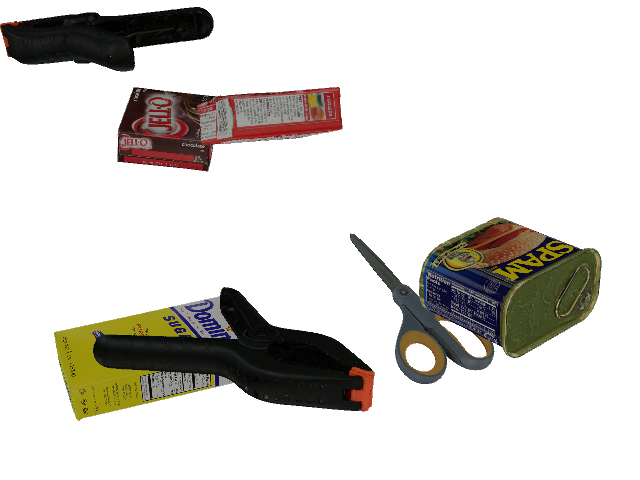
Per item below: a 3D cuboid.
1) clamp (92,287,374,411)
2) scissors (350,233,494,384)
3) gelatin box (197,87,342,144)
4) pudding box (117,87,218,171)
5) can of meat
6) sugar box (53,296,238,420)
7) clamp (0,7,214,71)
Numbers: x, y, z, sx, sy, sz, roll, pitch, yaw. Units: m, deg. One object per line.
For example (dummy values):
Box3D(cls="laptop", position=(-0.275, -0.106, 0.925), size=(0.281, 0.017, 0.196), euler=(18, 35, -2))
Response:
Box3D(cls="clamp", position=(-0.046, 0.084, 0.831), size=(0.210, 0.036, 0.164), euler=(12, 20, 25))
Box3D(cls="scissors", position=(0.070, 0.065, 0.993), size=(0.096, 0.016, 0.202), euler=(-34, 53, -31))
Box3D(cls="gelatin box", position=(-0.035, -0.081, 0.694), size=(0.073, 0.030, 0.089), euler=(-7, 5, -18))
Box3D(cls="pudding box", position=(-0.150, -0.112, 1.059), size=(0.090, 0.039, 0.113), euler=(7, 28, -5))
Box3D(cls="can of meat", position=(0.132, 0.029, 0.752), size=(0.101, 0.057, 0.084), euler=(-23, 32, -34))
Box3D(cls="sugar box", position=(-0.154, 0.107, 1.006), size=(0.176, 0.048, 0.093), euler=(-14, 35, -16))
Box3D(cls="clamp", position=(-0.171, -0.160, 0.831), size=(0.172, 0.039, 0.120), euler=(12, 23, 34))
